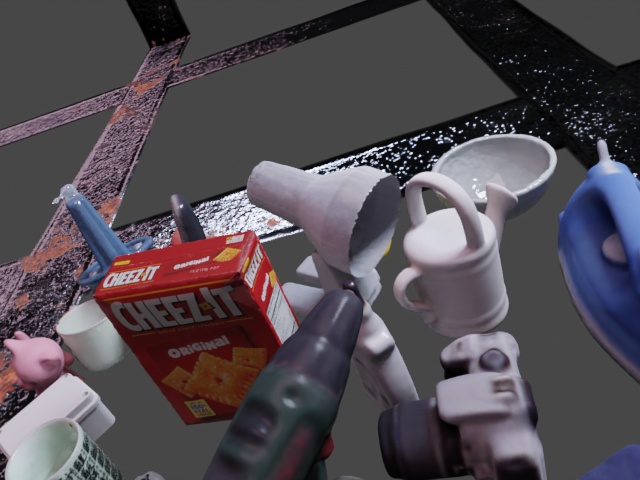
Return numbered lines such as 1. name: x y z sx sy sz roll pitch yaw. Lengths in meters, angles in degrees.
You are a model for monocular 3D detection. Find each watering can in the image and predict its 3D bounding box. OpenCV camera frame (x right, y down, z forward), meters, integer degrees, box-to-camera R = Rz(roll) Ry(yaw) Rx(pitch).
1. watering can: 0.147 0.003 0.631 0.100 0.194 0.173 7 44 35

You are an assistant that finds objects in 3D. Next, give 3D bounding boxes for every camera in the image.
1. camera: 0.122 0.156 0.519 0.136 0.101 0.143 -12 35 13

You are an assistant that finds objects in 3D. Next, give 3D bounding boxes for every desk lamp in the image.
1. desk lamp: 0.006 0.002 0.691 0.202 0.214 0.118 9 45 37

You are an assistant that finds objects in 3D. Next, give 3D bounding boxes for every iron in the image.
1. iron: 0.312 0.015 0.573 0.118 0.142 0.258 -11 36 16

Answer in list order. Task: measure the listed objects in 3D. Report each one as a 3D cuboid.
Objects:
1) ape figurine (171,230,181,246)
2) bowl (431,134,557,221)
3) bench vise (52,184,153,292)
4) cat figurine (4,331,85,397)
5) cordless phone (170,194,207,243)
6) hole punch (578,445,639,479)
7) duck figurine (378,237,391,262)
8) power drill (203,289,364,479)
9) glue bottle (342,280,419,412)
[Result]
1. ape figurine: -0.201 0.025 0.881 0.077 0.092 0.076 -9 36 18
2. bowl: 0.241 -0.075 0.792 0.167 0.075 0.167 -14 35 11
3. bench vise: -0.278 0.023 0.811 0.206 0.220 0.122 12 47 39
4. cat figurine: -0.376 0.161 0.766 0.067 0.118 0.127 -38 38 -23
5. cordless phone: -0.152 0.040 0.751 0.094 0.185 0.147 -29 35 -10
6. hole punch: 0.214 0.217 0.396 0.101 0.091 0.108 -22 34 -1
7. duck figurine: 0.056 -0.021 0.809 0.077 0.086 0.104 -16 35 8
8. power drill: -0.008 0.183 0.457 0.075 0.209 0.230 7 44 36
9. glue bottle: 0.052 0.105 0.561 0.037 0.173 0.077 -33 36 -16
